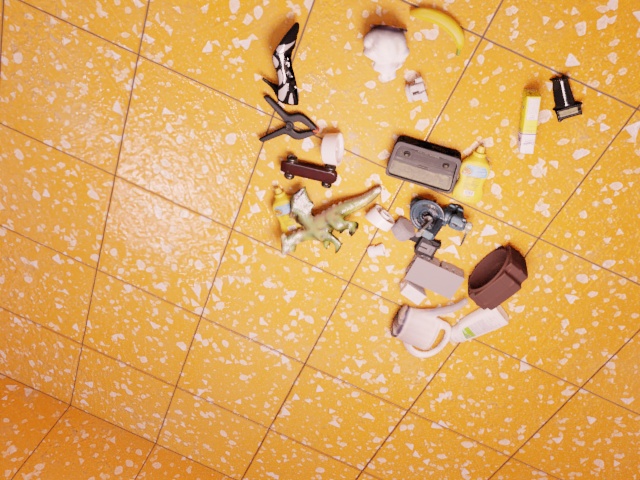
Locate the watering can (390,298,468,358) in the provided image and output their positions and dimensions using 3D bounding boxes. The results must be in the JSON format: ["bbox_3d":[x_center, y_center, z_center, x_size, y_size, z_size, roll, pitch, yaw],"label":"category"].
[{"bbox_3d":[0.400,0.311,1.957,0.224,0.106,0.340,22,122,2],"label":"watering can"}]

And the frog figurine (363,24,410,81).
[{"bbox_3d":[0.193,-0.552,1.526,0.137,0.124,0.157,2,109,-10],"label":"frog figurine"}]

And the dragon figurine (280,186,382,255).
[{"bbox_3d":[0.006,-0.091,1.812,0.241,0.124,0.406,34,108,-14],"label":"dragon figurine"}]
